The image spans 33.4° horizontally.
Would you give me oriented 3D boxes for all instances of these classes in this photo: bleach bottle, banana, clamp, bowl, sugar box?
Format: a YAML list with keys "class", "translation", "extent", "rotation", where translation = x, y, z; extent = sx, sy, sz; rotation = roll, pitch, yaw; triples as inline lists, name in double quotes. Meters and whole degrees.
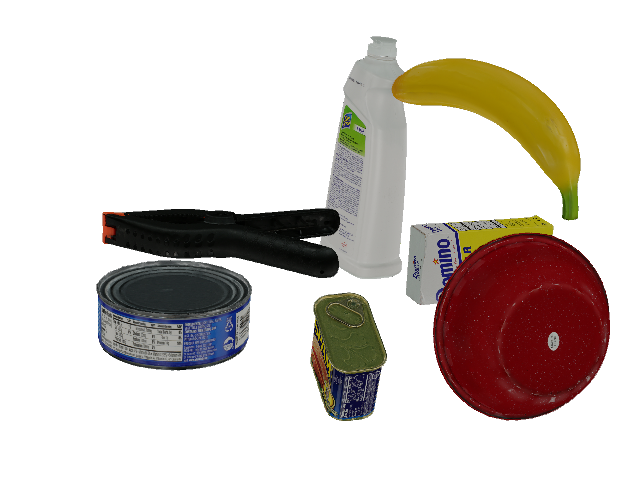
- class: "bleach bottle"
  translation: [0.057, -0.092, 1.157]
  extent: [0.067, 0.251, 0.103]
  rotation: [-6, 24, -33]
- class: "banana"
  translation: [0.124, -0.093, 0.780]
  extent: [0.037, 0.070, 0.198]
  rotation: [4, 30, -44]
- class: "clamp"
  translation: [-0.079, -0.003, 0.897]
  extent: [0.210, 0.036, 0.164]
  rotation: [2, 13, -6]
- class: "bowl"
  translation: [0.177, 0.076, 0.874]
  extent: [0.162, 0.162, 0.055]
  rotation: [0, 7, -15]
- class: "sugar box"
  translation: [0.194, 0.024, 1.300]
  extent: [0.176, 0.093, 0.048]
  rotation: [-6, 20, -22]

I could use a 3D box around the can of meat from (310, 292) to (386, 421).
- class: "can of meat"
  translation: [0.025, 0.118, 1.070]
  extent: [0.057, 0.084, 0.102]
  rotation: [-6, 44, -13]

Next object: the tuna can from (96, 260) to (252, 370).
- class: "tuna can"
  translation: [-0.082, 0.041, 0.597]
  extent: [0.086, 0.034, 0.086]
  rotation: [3, 18, -1]
